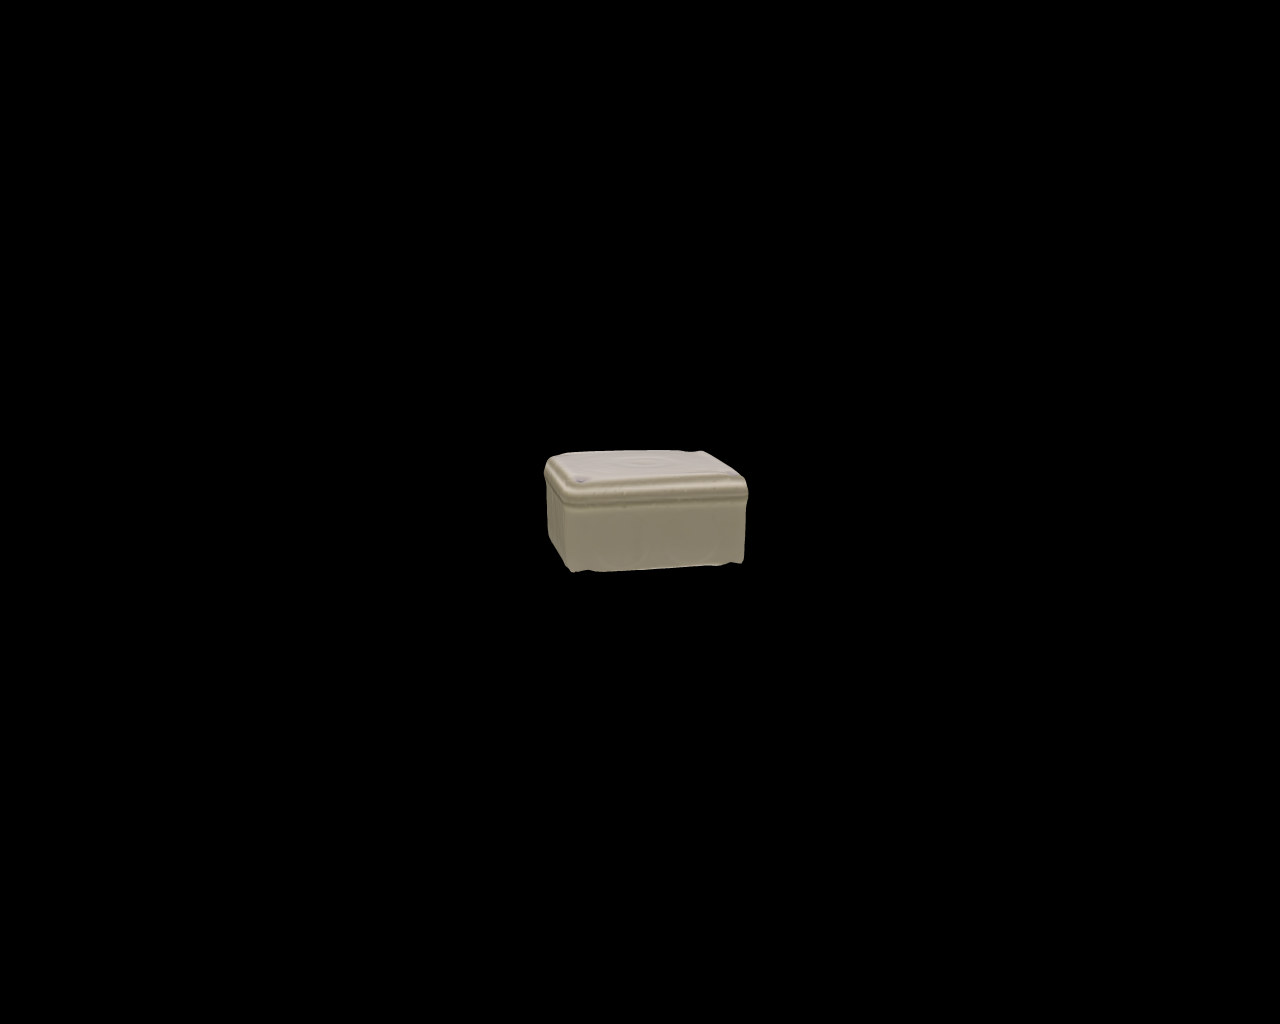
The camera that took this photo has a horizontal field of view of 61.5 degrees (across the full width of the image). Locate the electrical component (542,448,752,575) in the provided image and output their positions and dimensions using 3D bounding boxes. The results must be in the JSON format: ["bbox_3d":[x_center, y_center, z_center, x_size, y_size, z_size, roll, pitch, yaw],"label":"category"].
[{"bbox_3d":[0.001,-0.003,0.650,0.109,0.056,0.109,-2,12,-11],"label":"electrical component"}]
